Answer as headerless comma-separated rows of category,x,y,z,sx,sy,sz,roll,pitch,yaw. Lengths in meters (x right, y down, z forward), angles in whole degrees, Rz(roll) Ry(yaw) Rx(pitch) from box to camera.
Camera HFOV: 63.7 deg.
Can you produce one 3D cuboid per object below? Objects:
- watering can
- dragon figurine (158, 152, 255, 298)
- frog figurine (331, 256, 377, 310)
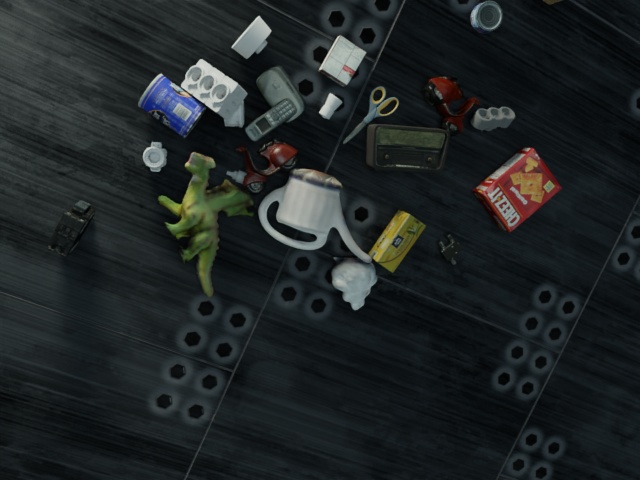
watering can,0.004,-0.073,1.448,0.347,0.104,0.223,17,96,-1
dragon figurine,-0.289,-0.052,1.415,0.244,0.124,0.402,-27,120,-11
frog figurine,0.100,0.128,1.505,0.137,0.122,0.160,-1,89,-30
